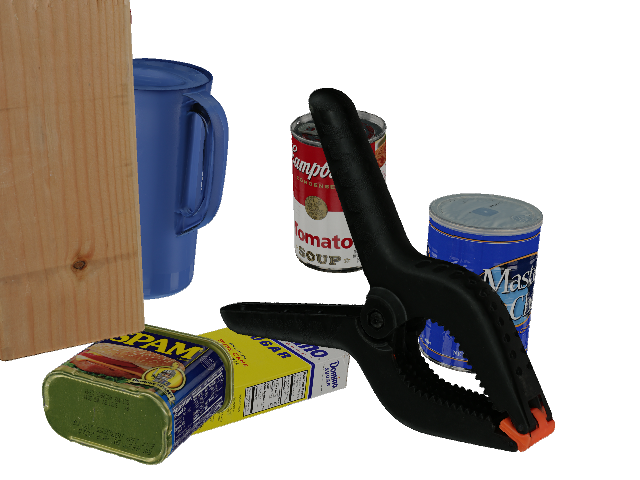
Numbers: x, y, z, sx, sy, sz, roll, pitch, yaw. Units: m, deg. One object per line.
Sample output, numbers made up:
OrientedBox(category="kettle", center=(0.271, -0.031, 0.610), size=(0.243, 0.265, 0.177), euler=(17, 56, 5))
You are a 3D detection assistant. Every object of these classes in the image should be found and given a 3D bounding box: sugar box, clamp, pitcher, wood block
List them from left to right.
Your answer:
OrientedBox(category="wood block", center=(-0.161, -0.048, 0.615), size=(0.090, 0.206, 0.090), euler=(-11, 26, -27))
OrientedBox(category="pitcher", center=(-0.176, -0.062, 1.124), size=(0.145, 0.243, 0.149), euler=(0, 23, -10))
OrientedBox(category="sugar box", center=(-0.071, 0.116, 0.962), size=(0.175, 0.048, 0.093), euler=(-15, 33, -32))
OrientedBox(category="clamp", center=(0.039, 0.028, 0.564), size=(0.210, 0.165, 0.036), euler=(34, 31, 30))

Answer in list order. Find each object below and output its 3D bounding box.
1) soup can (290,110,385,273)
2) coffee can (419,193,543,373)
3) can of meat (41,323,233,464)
OrientedBox(category="soup can", center=(0.013, -0.036, 0.774), size=(0.068, 0.102, 0.068), euler=(-1, 28, 0))
OrientedBox(category="coffee can", center=(0.147, 0.038, 0.988), size=(0.103, 0.140, 0.103), euler=(2, 20, -1))
OrientedBox(category="can of meat", center=(-0.122, 0.100, 0.715), size=(0.102, 0.057, 0.083), euler=(11, 22, 21))
